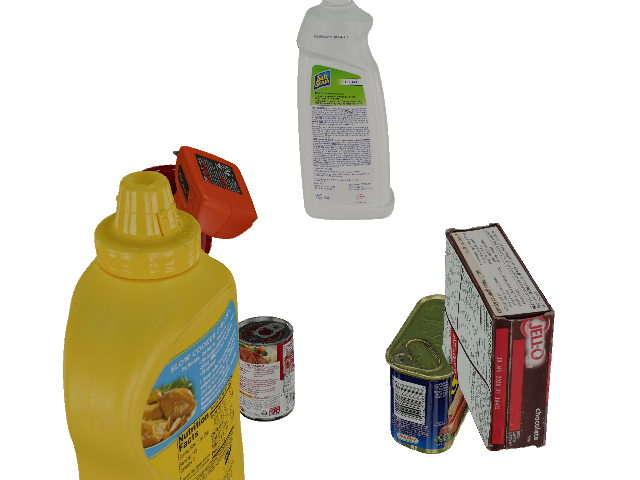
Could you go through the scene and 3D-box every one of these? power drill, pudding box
[{"bbox_3d":[-0.121,0.031,0.868,0.057,0.188,0.184,20,25,-29],"label":"power drill"},{"bbox_3d":[0.102,0.054,0.626,0.039,0.090,0.113,-5,27,-8],"label":"pudding box"}]

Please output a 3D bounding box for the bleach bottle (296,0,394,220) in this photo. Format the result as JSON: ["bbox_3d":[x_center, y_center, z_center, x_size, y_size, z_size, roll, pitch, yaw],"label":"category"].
[{"bbox_3d":[0.027,-0.144,1.104,0.102,0.251,0.068,-1,31,1],"label":"bleach bottle"}]

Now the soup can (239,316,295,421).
[{"bbox_3d":[-0.063,0.147,1.223,0.068,0.102,0.068,-1,23,0],"label":"soup can"}]

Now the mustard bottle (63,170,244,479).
[{"bbox_3d":[-0.068,0.062,0.446,0.058,0.192,0.096,13,30,21],"label":"mustard bottle"}]

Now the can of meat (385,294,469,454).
[{"bbox_3d":[0.092,0.107,0.854,0.057,0.084,0.102,13,36,22],"label":"can of meat"}]

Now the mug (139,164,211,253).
[{"bbox_3d":[-0.161,-0.032,1.161,0.093,0.081,0.117,-6,30,-23],"label":"mug"}]
